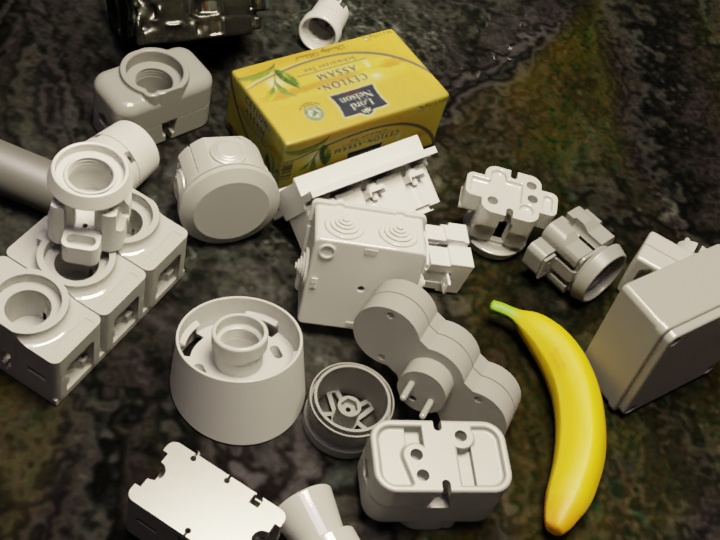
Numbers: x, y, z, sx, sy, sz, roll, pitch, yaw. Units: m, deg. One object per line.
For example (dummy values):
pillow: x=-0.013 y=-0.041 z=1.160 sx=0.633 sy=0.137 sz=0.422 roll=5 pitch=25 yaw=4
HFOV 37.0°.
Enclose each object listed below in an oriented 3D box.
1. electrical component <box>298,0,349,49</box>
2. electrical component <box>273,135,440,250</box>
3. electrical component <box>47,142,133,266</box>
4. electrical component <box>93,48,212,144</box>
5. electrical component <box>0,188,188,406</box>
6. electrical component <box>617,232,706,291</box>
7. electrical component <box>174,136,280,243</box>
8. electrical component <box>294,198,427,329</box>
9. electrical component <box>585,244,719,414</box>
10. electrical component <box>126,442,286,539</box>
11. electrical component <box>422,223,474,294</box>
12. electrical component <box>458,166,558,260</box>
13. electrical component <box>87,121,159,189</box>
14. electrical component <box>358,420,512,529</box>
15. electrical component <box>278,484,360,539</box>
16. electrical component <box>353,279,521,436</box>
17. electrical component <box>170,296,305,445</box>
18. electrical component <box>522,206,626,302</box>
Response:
electrical component: x=-0.033 y=-0.237 z=1.031 sx=0.040 sy=0.040 sz=0.046 roll=21 pitch=44 yaw=2
electrical component: x=0.000 y=-0.058 z=0.878 sx=0.121 sy=0.079 sz=0.063 roll=-23 pitch=90 yaw=-29
electrical component: x=-0.188 y=-0.052 z=0.751 sx=0.058 sy=0.057 sz=0.078 roll=9 pitch=51 yaw=-7
electrical component: x=-0.175 y=-0.147 z=0.911 sx=0.095 sy=0.059 sz=0.053 roll=-27 pitch=63 yaw=-31
electrical component: x=-0.205 y=0.008 z=0.779 sx=0.089 sy=0.061 sz=0.150 roll=31 pitch=52 yaw=10
electrical component: x=0.277 y=0.001 z=0.918 sx=0.083 sy=0.047 sz=0.075 roll=31 pitch=52 yaw=10
electrical component: x=-0.107 y=-0.064 z=0.850 sx=0.080 sy=0.080 sz=0.051 roll=-7 pitch=49 yaw=-19
electrical component: x=0.000 y=0.000 z=0.815 sx=0.100 sy=0.099 sz=0.048 roll=8 pitch=38 yaw=-8
electrical component: x=0.240 y=0.046 z=0.833 sx=0.109 sy=0.108 sz=0.056 roll=-20 pitch=57 yaw=-27
electrical component: x=-0.100 y=0.162 z=0.688 sx=0.089 sy=0.055 sz=0.050 roll=31 pitch=51 yaw=10
electrical component: x=0.057 y=-0.012 z=0.873 sx=0.055 sy=0.048 sz=0.066 roll=7 pitch=51 yaw=-18
electrical component: x=0.120 y=-0.046 z=0.908 sx=0.078 sy=0.057 sz=0.058 roll=15 pitch=50 yaw=-2
electrical component: x=-0.195 y=-0.087 z=0.863 sx=0.055 sy=0.055 sz=0.047 roll=32 pitch=48 yaw=11
electrical component: x=0.049 y=0.141 z=0.741 sx=0.095 sy=0.059 sz=0.053 roll=3 pitch=52 yaw=-12
electrical component: x=-0.026 y=0.175 z=0.704 sx=0.045 sy=0.045 sz=0.055 roll=-19 pitch=60 yaw=-26
electrical component: x=0.050 y=0.076 z=0.769 sx=0.138 sy=0.052 sz=0.073 roll=44 pitch=41 yaw=-6
electrical component: x=-0.087 y=0.068 z=0.776 sx=0.099 sy=0.064 sz=0.099 roll=5 pitch=39 yaw=-4
electrical component: x=0.183 y=-0.011 z=0.897 sx=0.078 sy=0.058 sz=0.057 roll=-29 pitch=61 yaw=-31
